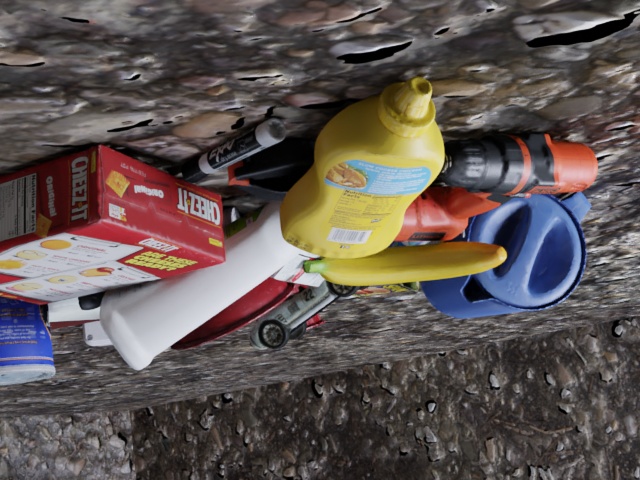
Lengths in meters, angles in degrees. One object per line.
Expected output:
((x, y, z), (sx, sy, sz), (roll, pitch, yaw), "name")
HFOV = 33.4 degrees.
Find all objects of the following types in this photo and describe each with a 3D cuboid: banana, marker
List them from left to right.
((-0.071, -0.068, 0.837), (0.020, 0.020, 0.121), (2, 165, -41), "marker")
((0.085, 0.026, 1.062), (0.198, 0.037, 0.069), (-6, -174, 8), "banana")

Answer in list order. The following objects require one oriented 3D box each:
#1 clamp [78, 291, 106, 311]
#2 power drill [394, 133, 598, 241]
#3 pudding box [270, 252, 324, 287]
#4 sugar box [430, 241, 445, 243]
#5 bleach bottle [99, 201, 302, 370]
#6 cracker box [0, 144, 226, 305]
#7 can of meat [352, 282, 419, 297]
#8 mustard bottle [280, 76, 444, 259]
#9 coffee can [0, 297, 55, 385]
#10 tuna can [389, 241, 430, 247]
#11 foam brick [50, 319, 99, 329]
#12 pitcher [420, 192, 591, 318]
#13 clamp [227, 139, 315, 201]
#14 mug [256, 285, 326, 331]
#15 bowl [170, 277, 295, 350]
((-0.190, 0.033, 1.109), (0.209, 0.036, 0.165), (-5, -164, -29), "clamp")
((0.133, -0.047, 0.983), (0.184, 0.057, 0.188), (1, 166, -36), "power drill")
((-0.007, 0.001, 1.078), (0.090, 0.039, 0.113), (-48, 158, 13), "pudding box")
((0.042, 0.005, 1.212), (0.176, 0.048, 0.093), (1, 166, -21), "sugar box")
((-0.078, 0.018, 0.976), (0.251, 0.068, 0.102), (-31, -162, 3), "bleach bottle")
((-0.213, -0.006, 0.896), (0.214, 0.072, 0.164), (-14, 162, 27), "cracker box")
((0.075, 0.041, 1.384), (0.084, 0.057, 0.102), (-9, 169, 18), "can of meat")
((0.039, -0.056, 0.802), (0.096, 0.058, 0.192), (6, 148, -17), "mustard bottle")
((-0.313, 0.066, 1.025), (0.103, 0.140, 0.103), (-8, 169, -2), "coffee can")
((0.088, -0.007, 1.133), (0.086, 0.034, 0.086), (-27, -177, 2), "tuna can")
((-0.311, 0.077, 1.307), (0.078, 0.053, 0.051), (-10, 168, 16), "foam brick")
((0.206, 0.021, 1.236), (0.149, 0.145, 0.243), (7, 170, -9), "pitcher")
((0.002, -0.052, 0.901), (0.171, 0.039, 0.120), (0, 151, -14), "clamp")
((-0.044, 0.087, 1.441), (0.093, 0.081, 0.117), (-24, 176, 30), "mug")
((-0.112, 0.064, 1.230), (0.162, 0.055, 0.162), (-26, -170, 5), "bowl")
